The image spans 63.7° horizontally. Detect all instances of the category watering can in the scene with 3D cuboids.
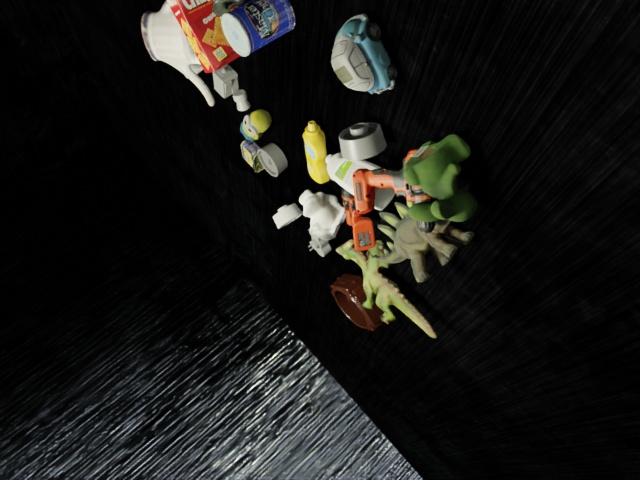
[{"bbox_3d":[-0.445,-0.599,1.639,0.225,0.340,0.106,10,34,17],"label":"watering can"}]

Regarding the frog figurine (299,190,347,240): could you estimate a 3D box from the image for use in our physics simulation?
[{"bbox_3d":[0.005,-0.080,1.585,0.160,0.137,0.122,26,2,13],"label":"frog figurine"}]

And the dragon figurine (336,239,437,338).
[{"bbox_3d":[0.198,0.115,1.570,0.123,0.237,0.414,-32,37,-26],"label":"dragon figurine"}]
